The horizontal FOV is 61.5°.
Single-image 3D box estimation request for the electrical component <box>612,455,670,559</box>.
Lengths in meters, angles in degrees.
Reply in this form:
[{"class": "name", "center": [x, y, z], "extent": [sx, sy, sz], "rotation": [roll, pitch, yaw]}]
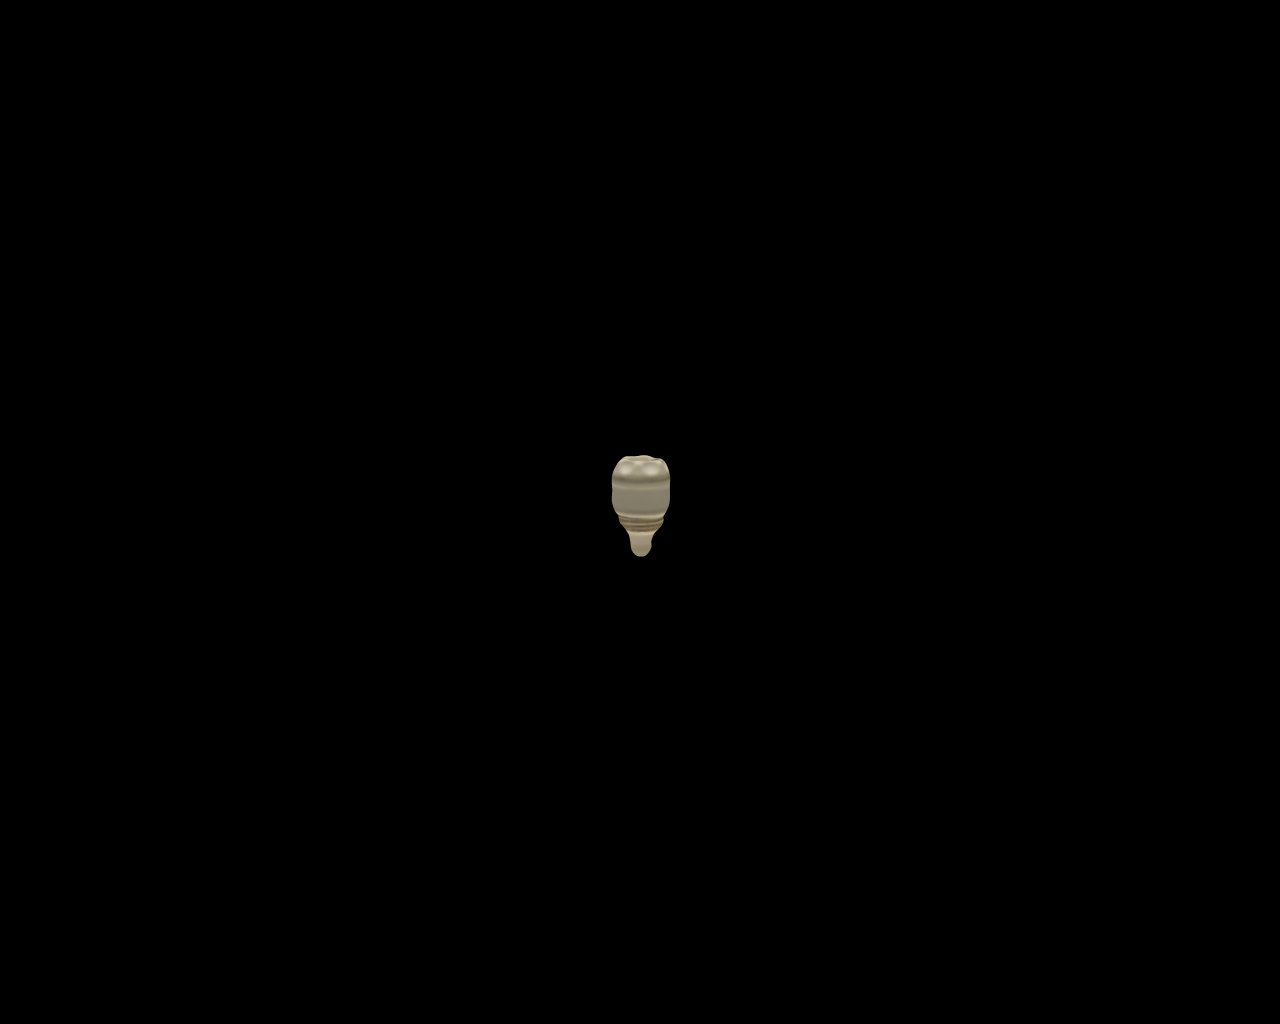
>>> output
[{"class": "electrical component", "center": [0.001, -0.003, 0.650], "extent": [0.035, 0.061, 0.035], "rotation": [0, 11, 0]}]
